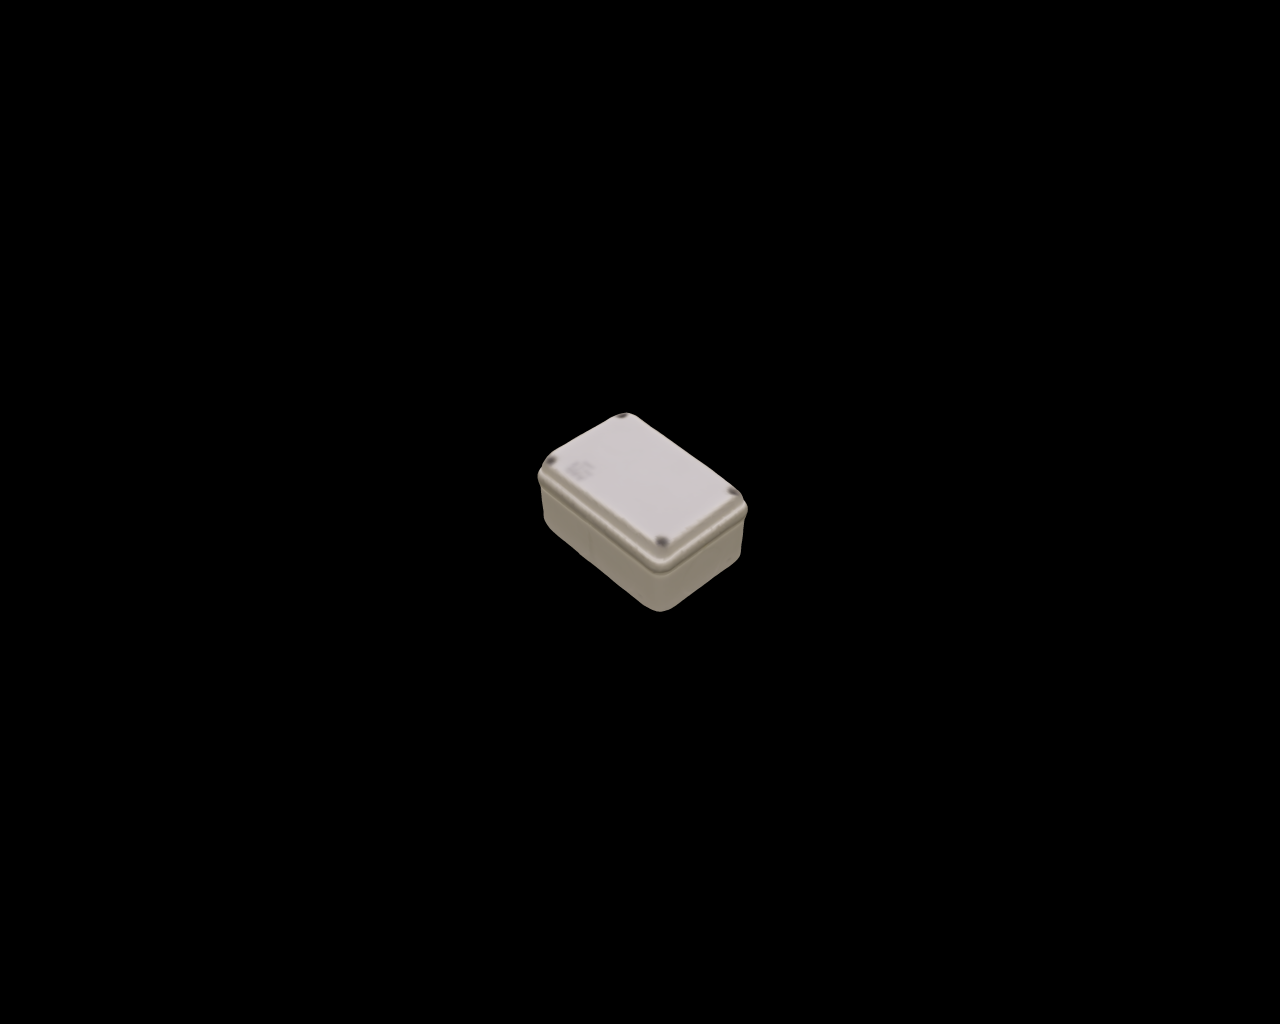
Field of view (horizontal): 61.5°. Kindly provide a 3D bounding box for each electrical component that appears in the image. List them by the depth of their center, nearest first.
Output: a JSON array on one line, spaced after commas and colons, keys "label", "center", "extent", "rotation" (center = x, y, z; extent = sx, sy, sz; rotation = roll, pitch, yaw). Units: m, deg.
[{"label": "electrical component", "center": [0.001, -0.003, 0.650], "extent": [0.078, 0.057, 0.113], "rotation": [-33, 54, -29]}]
